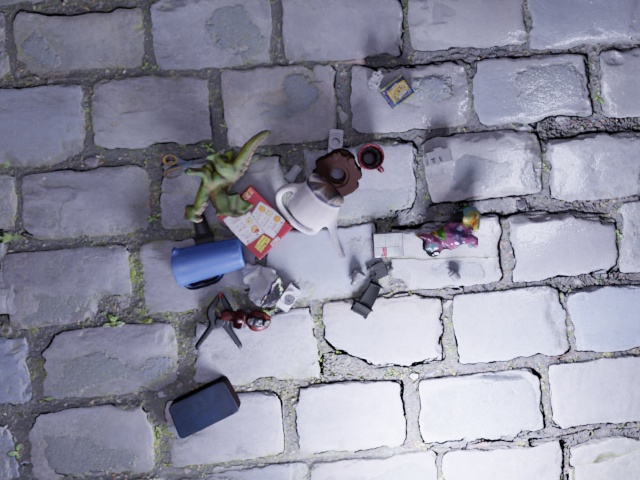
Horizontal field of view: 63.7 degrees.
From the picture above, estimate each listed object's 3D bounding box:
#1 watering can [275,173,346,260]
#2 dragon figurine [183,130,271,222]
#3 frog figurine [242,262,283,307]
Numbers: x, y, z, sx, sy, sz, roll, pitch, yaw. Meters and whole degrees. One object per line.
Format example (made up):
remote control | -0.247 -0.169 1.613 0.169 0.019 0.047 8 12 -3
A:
watering can | 0.005 -0.091 1.808 0.346 0.106 0.220 38 126 -6
dragon figurine | -0.308 -0.192 1.776 0.409 0.122 0.244 -27 85 5
frog figurine | -0.214 0.155 1.835 0.161 0.122 0.136 31 101 32
